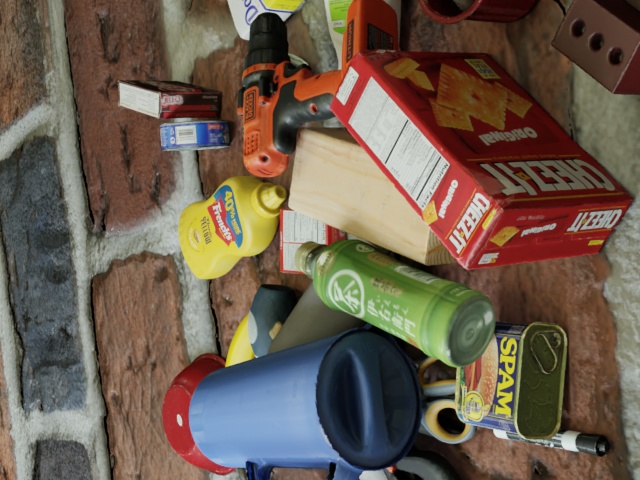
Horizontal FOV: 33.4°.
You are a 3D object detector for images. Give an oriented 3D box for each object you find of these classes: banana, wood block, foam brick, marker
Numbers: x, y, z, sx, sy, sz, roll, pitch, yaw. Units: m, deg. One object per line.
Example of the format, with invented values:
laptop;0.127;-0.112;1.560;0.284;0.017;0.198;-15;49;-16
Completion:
banana;-0.087;0.178;1.309;0.070;0.037;0.198;-4;93;20
wood block;0.070;-0.048;1.046;0.206;0.090;0.090;24;111;48
foam brick;0.237;-0.158;0.857;0.078;0.051;0.053;49;129;37
marker;0.206;0.176;0.952;0.121;0.020;0.020;0;93;51

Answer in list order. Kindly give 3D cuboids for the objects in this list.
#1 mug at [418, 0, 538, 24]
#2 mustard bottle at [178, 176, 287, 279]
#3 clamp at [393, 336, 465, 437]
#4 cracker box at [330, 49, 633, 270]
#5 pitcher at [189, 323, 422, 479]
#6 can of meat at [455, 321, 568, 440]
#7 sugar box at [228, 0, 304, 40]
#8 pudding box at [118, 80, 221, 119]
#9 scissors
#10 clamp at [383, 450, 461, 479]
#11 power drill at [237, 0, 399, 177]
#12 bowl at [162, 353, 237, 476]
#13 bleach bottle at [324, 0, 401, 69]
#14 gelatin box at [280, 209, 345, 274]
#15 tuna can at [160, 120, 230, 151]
mug;0.138;-0.244;0.949;0.117;0.081;0.093;57;133;31
mustard bottle;-0.100;-0.024;1.287;0.192;0.058;0.096;-29;70;48
clamp;0.059;0.152;1.120;0.210;0.036;0.164;-30;69;45
cracker box;0.134;-0.077;0.904;0.214;0.163;0.072;53;133;34
pitcher;-0.028;0.178;1.065;0.243;0.148;0.145;-18;94;48
can of meat;0.169;0.122;0.958;0.084;0.057;0.102;0;84;55
sugar box;-0.045;-0.310;1.202;0.177;0.048;0.093;-37;64;45
pudding box;-0.194;-0.180;1.364;0.114;0.089;0.039;19;108;50
scissors;0.083;0.170;1.058;0.202;0.016;0.096;-32;69;41
clamp;0.125;0.272;1.046;0.172;0.039;0.120;28;110;43
power drill;-0.007;-0.169;1.049;0.188;0.057;0.184;-21;62;44
bowl;-0.159;0.230;1.386;0.162;0.055;0.162;6;98;51
bleach bottle;0.040;-0.253;1.090;0.103;0.067;0.251;9;103;55
gelatin box;-0.008;0.001;1.196;0.089;0.030;0.073;2;94;50
tuna can;-0.155;-0.129;1.324;0.086;0.085;0.034;1;96;51
